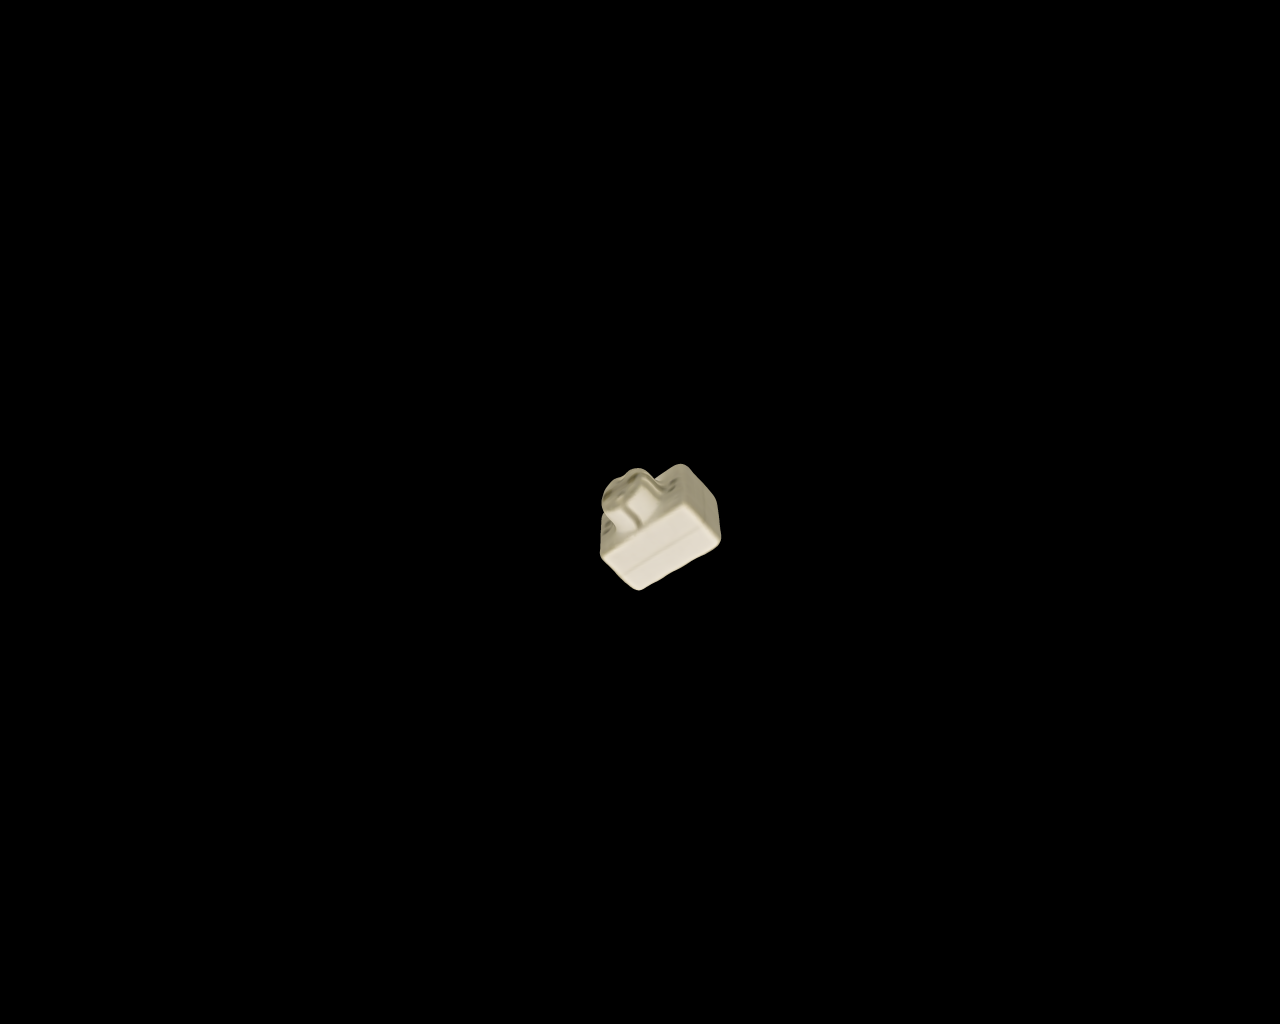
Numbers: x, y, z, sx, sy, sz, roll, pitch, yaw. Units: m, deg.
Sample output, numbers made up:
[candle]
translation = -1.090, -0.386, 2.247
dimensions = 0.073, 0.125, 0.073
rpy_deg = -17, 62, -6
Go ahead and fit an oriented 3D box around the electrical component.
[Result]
[electrical component]
translation = 0.001, -0.003, 0.650
dimensions = 0.065, 0.076, 0.047
rpy_deg = -33, 29, 21
